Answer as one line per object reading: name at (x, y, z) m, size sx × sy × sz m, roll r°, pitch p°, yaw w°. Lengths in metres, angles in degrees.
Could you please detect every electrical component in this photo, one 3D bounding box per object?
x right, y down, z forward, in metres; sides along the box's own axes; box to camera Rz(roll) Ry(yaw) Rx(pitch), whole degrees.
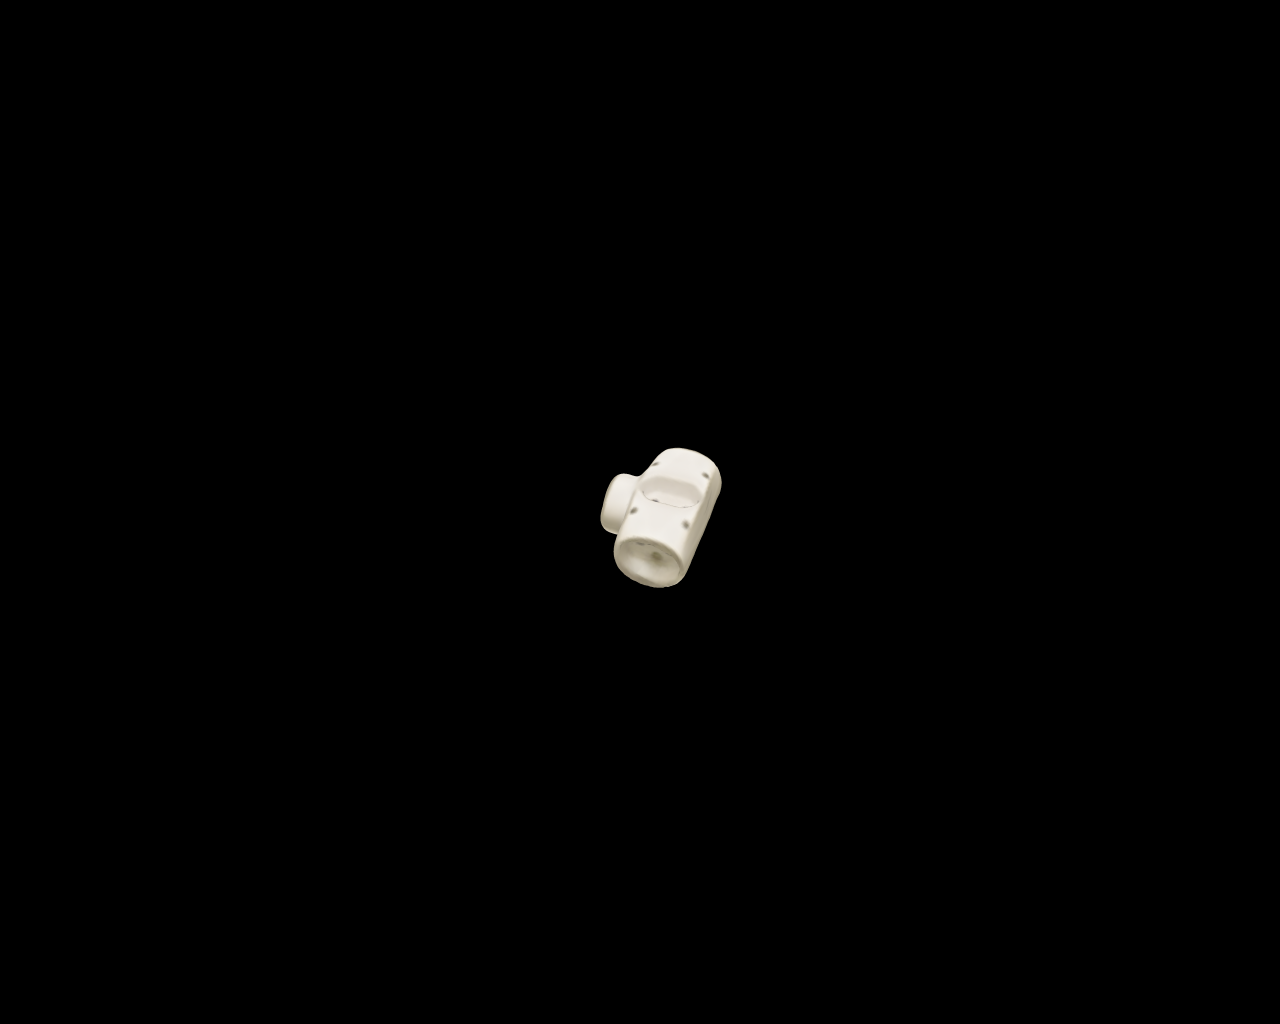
electrical component at (0.001, -0.003, 0.650) m, size 0.079 × 0.077 × 0.043 m, roll 16°, pitch -39°, yaw 13°
